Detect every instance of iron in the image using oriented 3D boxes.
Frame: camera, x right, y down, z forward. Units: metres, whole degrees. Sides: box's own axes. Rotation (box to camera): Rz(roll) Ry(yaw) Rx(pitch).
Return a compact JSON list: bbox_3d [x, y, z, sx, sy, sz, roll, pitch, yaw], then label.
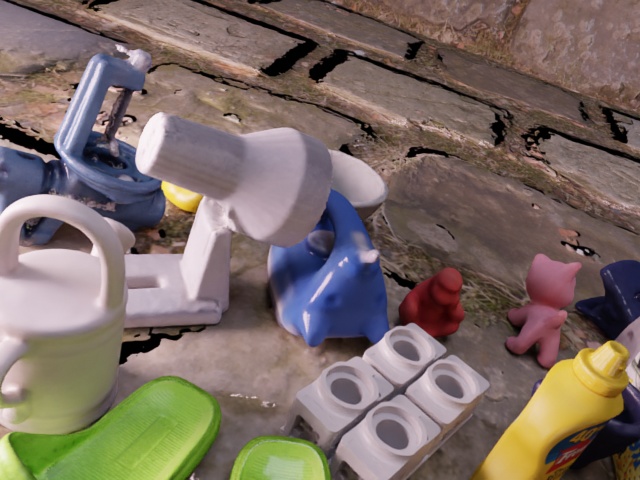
[{"bbox_3d":[0.006,0.002,0.669,0.119,0.141,0.257,4,35,-23],"label":"iron"}]

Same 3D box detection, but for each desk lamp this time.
[{"bbox_3d":[-0.109,-0.021,0.573,0.204,0.213,0.117,0,37,-28],"label":"desk lamp"}]

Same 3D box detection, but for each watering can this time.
[{"bbox_3d":[-0.201,0.045,0.443,0.101,0.194,0.172,7,34,-19],"label":"watering can"}]

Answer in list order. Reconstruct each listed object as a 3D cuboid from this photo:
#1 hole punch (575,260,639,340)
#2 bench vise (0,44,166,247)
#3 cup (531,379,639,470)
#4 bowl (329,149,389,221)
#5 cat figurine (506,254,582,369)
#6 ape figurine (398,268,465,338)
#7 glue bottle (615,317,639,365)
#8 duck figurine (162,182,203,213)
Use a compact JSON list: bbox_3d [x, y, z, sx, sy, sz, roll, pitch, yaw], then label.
[{"bbox_3d":[0.446,0.090,0.820,0.109,0.091,0.100,-6,40,-34],"label":"hole punch"},{"bbox_3d":[-0.252,-0.094,0.603,0.121,0.220,0.208,37,36,27],"label":"bench vise"},{"bbox_3d":[0.254,0.181,0.574,0.118,0.095,0.091,13,32,-10],"label":"cup"},{"bbox_3d":[0.012,-0.068,0.842,0.167,0.075,0.167,14,32,-9],"label":"bowl"},{"bbox_3d":[0.291,0.078,0.730,0.067,0.118,0.128,21,32,4],"label":"cat figurine"},{"bbox_3d":[0.138,0.072,0.680,0.078,0.092,0.076,21,32,3],"label":"ape figurine"},{"bbox_3d":[0.395,0.114,0.678,0.037,0.173,0.078,21,32,4],"label":"glue bottle"},{"bbox_3d":[-0.169,-0.095,0.775,0.078,0.086,0.104,-5,39,-33],"label":"duck figurine"}]
